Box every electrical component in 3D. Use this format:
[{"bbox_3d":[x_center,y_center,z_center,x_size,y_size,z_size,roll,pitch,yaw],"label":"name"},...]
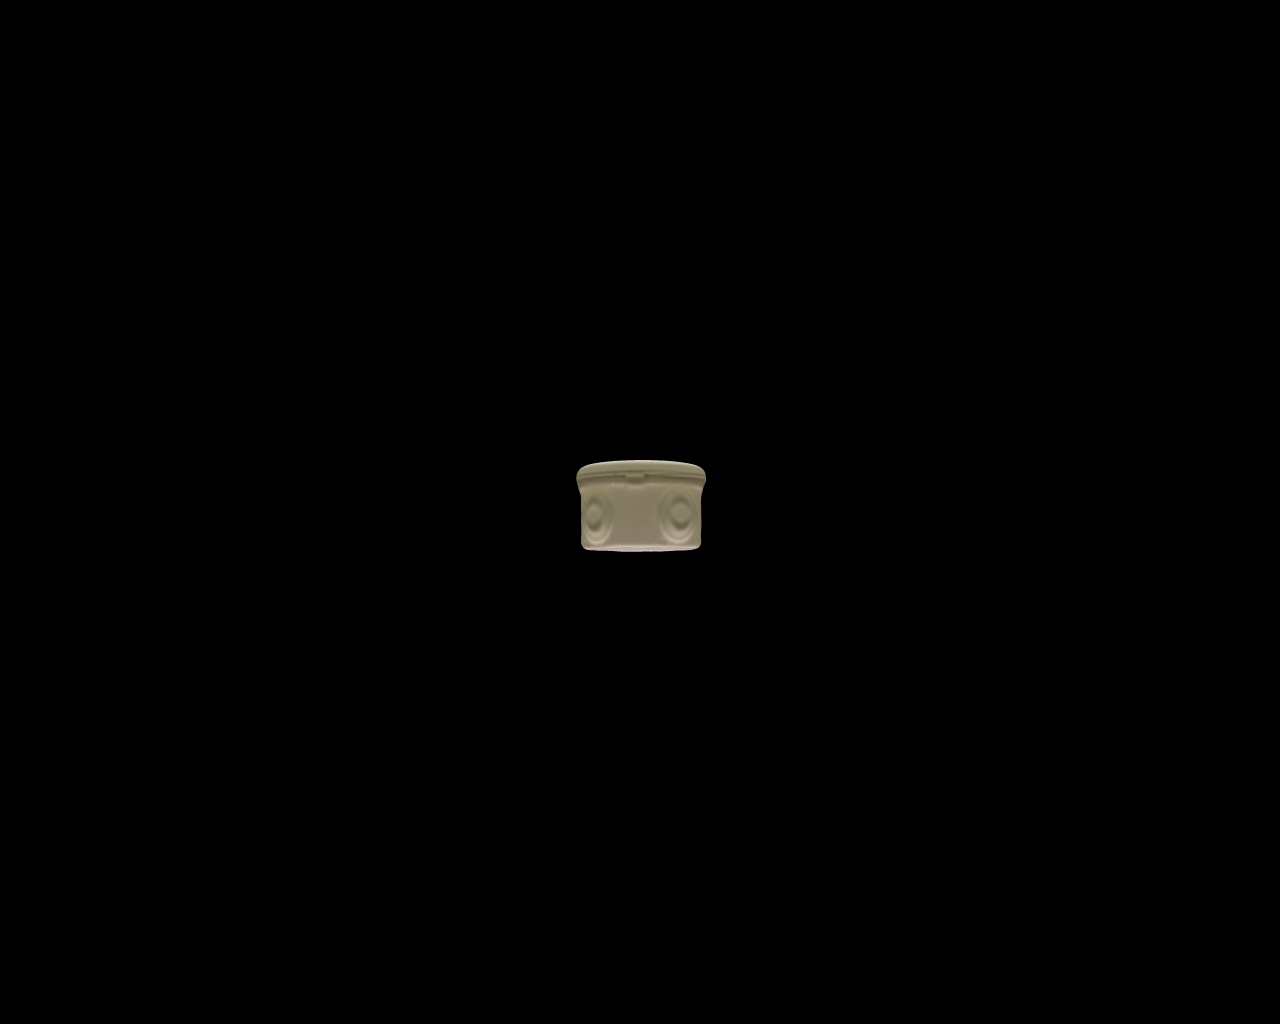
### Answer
[{"bbox_3d":[0.001,-0.003,0.650,0.080,0.051,0.080,0,-4,0],"label":"electrical component"}]
